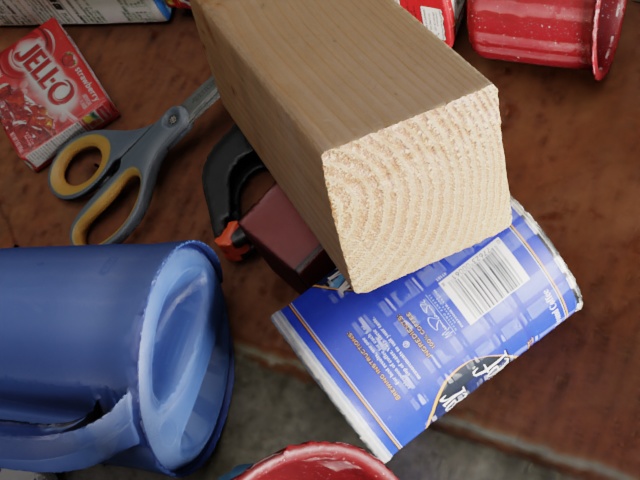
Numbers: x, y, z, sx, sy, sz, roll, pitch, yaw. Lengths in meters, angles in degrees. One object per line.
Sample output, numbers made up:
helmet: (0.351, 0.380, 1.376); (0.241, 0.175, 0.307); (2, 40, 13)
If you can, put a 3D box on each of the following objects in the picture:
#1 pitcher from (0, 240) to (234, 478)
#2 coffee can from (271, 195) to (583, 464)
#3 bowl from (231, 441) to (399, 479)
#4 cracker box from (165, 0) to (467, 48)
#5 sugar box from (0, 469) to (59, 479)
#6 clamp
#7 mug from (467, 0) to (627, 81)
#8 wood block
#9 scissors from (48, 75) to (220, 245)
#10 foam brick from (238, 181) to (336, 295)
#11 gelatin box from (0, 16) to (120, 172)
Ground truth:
pitcher: (-0.183, 0.068, 0.624); (0.243, 0.149, 0.145); (1, 69, 17)
coffee can: (0.058, 0.041, 0.594); (0.140, 0.102, 0.103); (-38, 65, -3)
bowl: (-0.024, 0.167, 0.482); (0.055, 0.162, 0.162); (3, 66, 49)
cracker box: (0.010, -0.222, 0.724); (0.214, 0.072, 0.164); (13, 66, 19)
sugar box: (-0.198, 0.188, 0.573); (0.093, 0.176, 0.048); (-20, 108, 5)
clamp: (-0.018, -0.066, 0.691); (0.120, 0.039, 0.171); (3, 68, 23)
mug: (0.145, -0.156, 0.667); (0.082, 0.093, 0.117); (11, 41, 23)
wood block: (0.009, -0.076, 0.577); (0.090, 0.090, 0.206); (-24, 40, -10)
scissors: (-0.112, -0.081, 0.713); (0.096, 0.016, 0.202); (35, 91, 30)
foam brick: (-0.004, 0.001, 0.640); (0.051, 0.078, 0.053); (39, 81, 25)
gelatin box: (-0.194, -0.104, 0.753); (0.073, 0.030, 0.089); (-34, 66, -1)
